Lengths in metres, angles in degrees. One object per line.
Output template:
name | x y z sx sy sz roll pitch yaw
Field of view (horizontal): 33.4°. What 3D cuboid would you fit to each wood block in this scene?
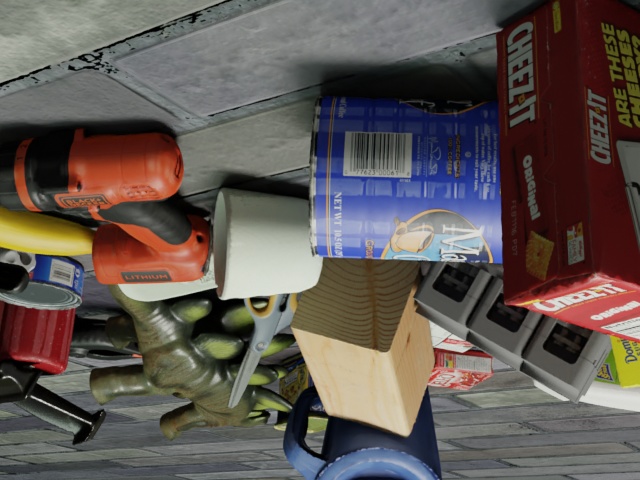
wood block | 0.045 0.095 0.972 0.090 0.090 0.206 14 154 17

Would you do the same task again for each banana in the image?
banana | -0.263 -0.020 0.856 0.070 0.037 0.197 -7 157 32

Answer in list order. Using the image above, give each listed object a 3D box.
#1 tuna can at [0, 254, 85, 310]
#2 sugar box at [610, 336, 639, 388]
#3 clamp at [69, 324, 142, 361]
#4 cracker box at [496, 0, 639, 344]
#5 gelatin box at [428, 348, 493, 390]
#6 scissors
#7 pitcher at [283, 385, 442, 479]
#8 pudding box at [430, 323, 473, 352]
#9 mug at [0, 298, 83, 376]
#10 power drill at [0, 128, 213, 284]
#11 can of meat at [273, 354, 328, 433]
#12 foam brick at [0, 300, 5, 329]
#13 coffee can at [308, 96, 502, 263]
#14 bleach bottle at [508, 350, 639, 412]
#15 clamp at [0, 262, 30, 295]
tuna can | -0.269 0.039 1.021 0.086 0.034 0.086 3 160 1
sugar box | 0.276 0.058 0.828 0.048 0.093 0.175 -15 171 36
clamp | -0.282 0.112 1.216 0.171 0.039 0.120 0 165 -1
cracker box | 0.196 -0.024 0.591 0.213 0.164 0.072 16 154 -31
gelatin box | 0.155 0.154 1.265 0.073 0.030 0.089 8 159 -12
scissors | -0.038 0.090 1.023 0.096 0.016 0.202 -6 133 -14
pitcher | 0.055 0.208 1.142 0.145 0.242 0.149 -17 111 10
pudding box | 0.122 0.075 1.047 0.090 0.039 0.114 11 156 -12
mug | -0.308 0.091 1.098 0.117 0.081 0.093 8 159 -12
power drill | -0.172 -0.021 0.810 0.184 0.057 0.187 -2 159 13
can of meat | -0.012 0.186 1.301 0.057 0.084 0.102 13 157 -26
foam brick | -0.348 0.067 1.049 0.053 0.078 0.051 -6 159 28
coffee can | 0.067 -0.037 0.664 0.140 0.103 0.103 2 160 5
bleach bottle | 0.320 0.123 1.085 0.251 0.102 0.068 6 152 11
clamp | -0.341 0.022 0.947 0.164 0.036 0.210 28 157 -9
